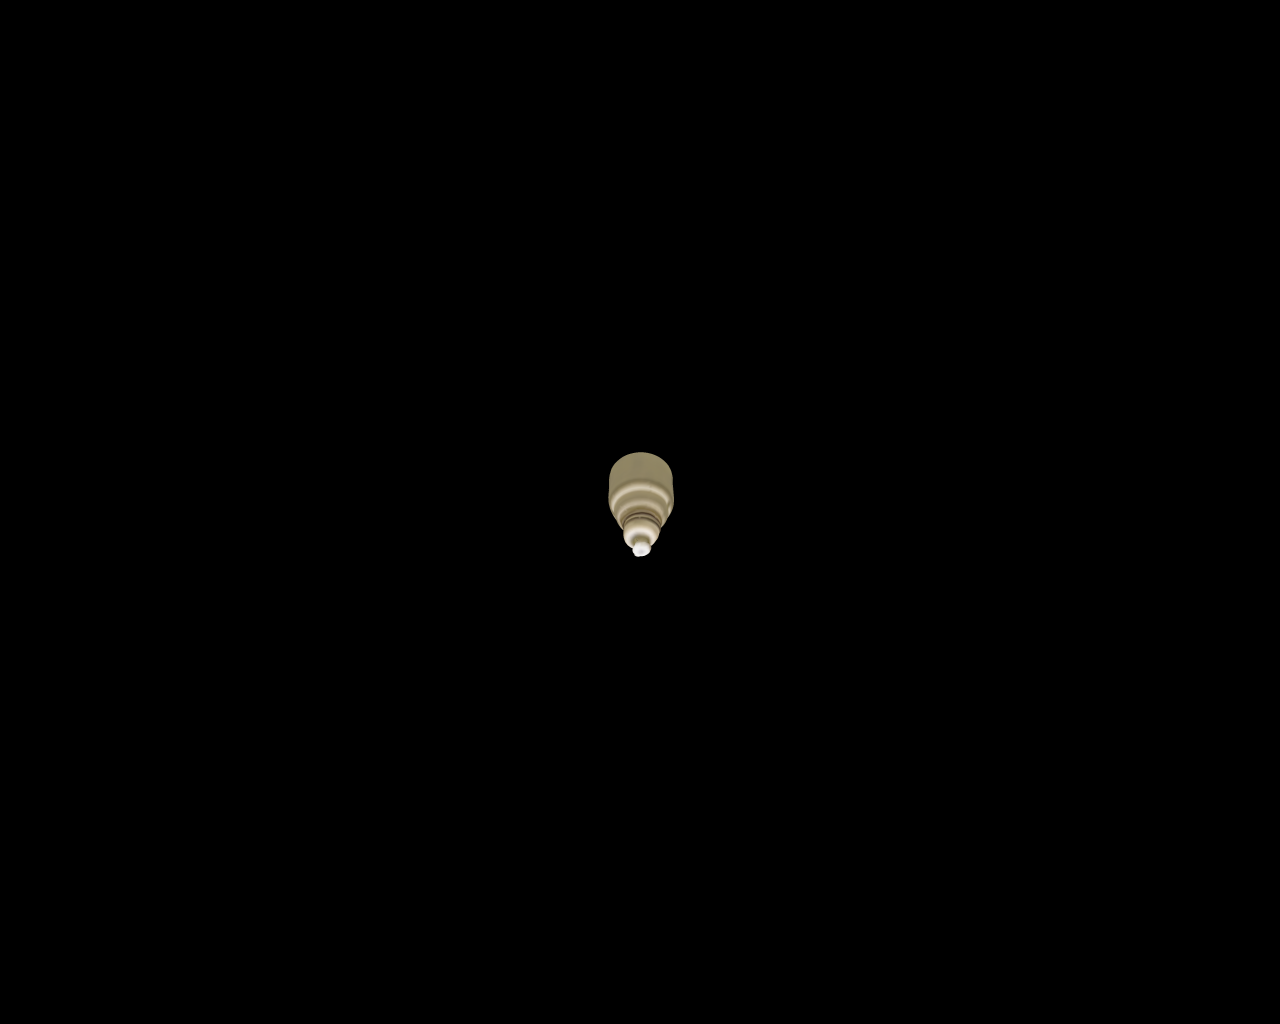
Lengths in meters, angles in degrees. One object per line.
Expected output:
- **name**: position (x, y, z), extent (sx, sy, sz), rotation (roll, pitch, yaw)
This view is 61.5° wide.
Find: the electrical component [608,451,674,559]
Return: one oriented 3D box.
- **electrical component**: position (0.001, -0.003, 0.650), extent (0.040, 0.040, 0.078), rotation (0, 41, 0)
